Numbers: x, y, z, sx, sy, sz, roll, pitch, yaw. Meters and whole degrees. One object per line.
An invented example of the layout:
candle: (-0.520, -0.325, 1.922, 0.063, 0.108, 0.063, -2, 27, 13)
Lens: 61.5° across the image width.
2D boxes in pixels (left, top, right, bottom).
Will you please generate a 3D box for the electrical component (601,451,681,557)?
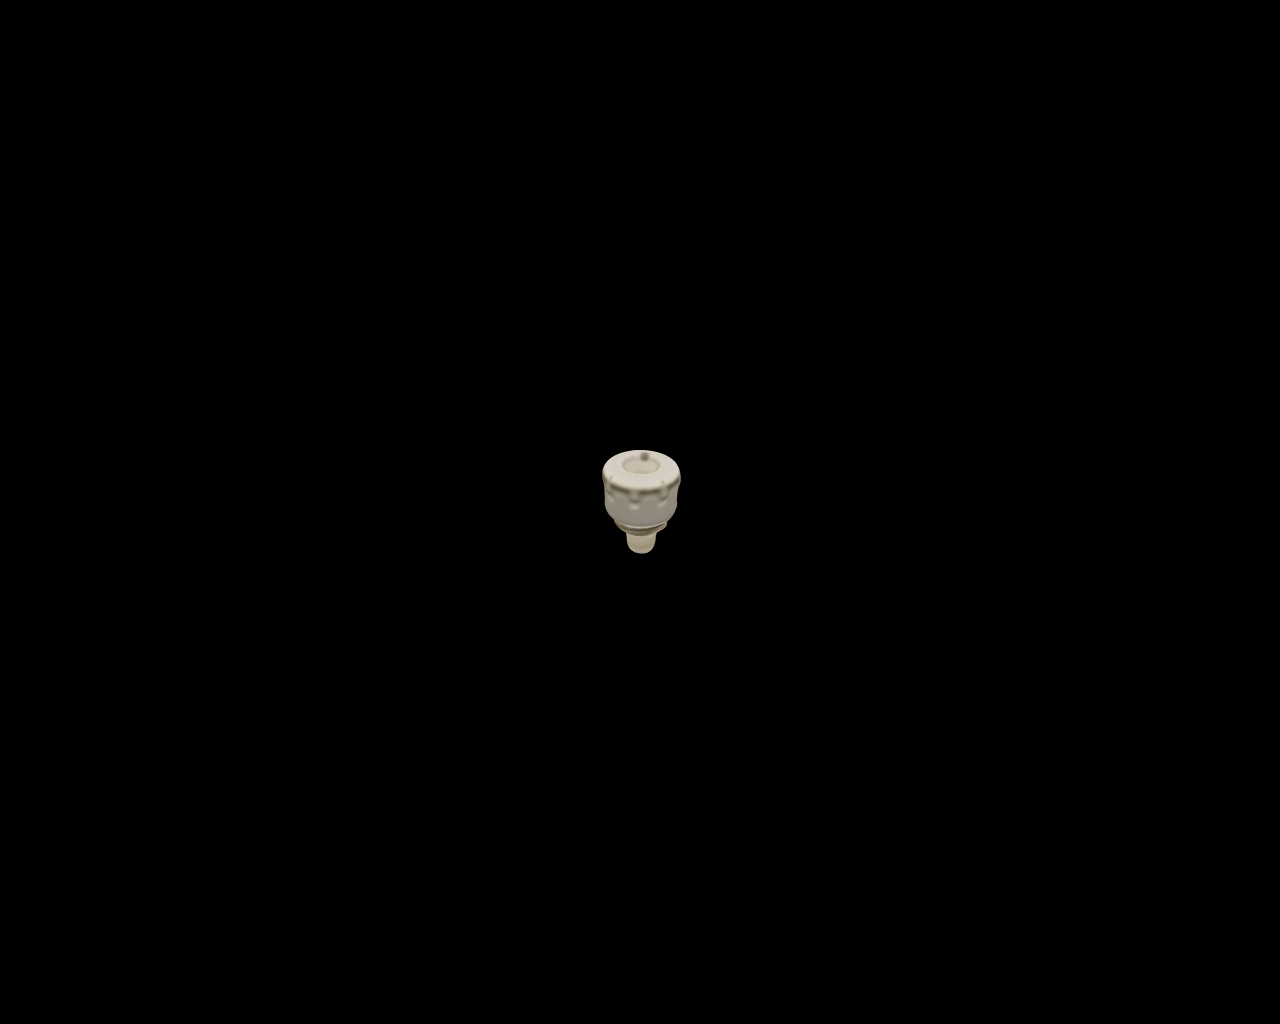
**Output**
electrical component: (0.001, -0.003, 0.650, 0.048, 0.062, 0.048, 0, 31, 0)
